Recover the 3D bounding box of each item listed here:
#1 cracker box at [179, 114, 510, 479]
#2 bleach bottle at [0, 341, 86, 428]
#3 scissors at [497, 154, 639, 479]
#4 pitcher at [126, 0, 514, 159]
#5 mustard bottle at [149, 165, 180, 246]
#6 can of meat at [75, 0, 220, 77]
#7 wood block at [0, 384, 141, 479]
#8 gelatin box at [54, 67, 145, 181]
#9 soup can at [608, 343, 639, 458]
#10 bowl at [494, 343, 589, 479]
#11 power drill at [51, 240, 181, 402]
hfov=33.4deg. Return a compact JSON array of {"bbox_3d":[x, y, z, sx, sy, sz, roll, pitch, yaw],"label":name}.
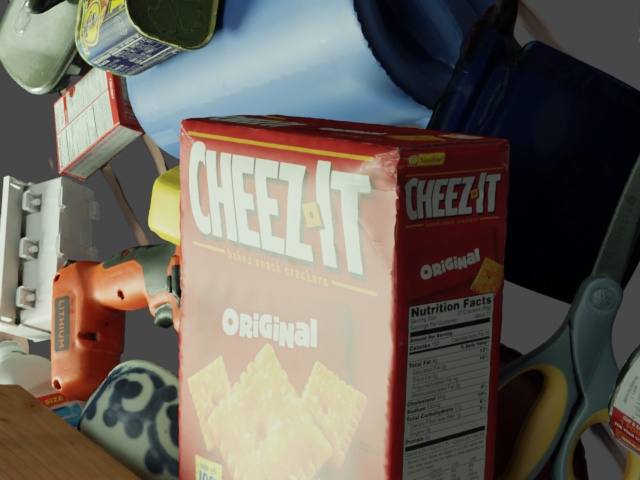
[{"bbox_3d":[0.001,0.054,0.496,0.164,0.071,0.214,14,106,50],"label":"cracker box"},{"bbox_3d":[-0.201,0.164,0.773,0.251,0.102,0.068,50,132,42],"label":"bleach bottle"},{"bbox_3d":[0.140,0.043,0.491,0.202,0.096,0.016,-55,5,3],"label":"scissors"},{"bbox_3d":[-0.016,-0.129,0.655,0.243,0.144,0.149,-10,60,47],"label":"pitcher"},{"bbox_3d":[-0.004,0.001,0.622,0.192,0.096,0.058,20,104,37],"label":"mustard bottle"},{"bbox_3d":[-0.102,-0.154,0.635,0.084,0.057,0.102,-10,70,54],"label":"can of meat"},{"bbox_3d":[-0.167,0.163,0.607,0.206,0.090,0.091,24,101,41],"label":"wood block"},{"bbox_3d":[-0.187,-0.103,0.899,0.089,0.030,0.073,-33,57,35],"label":"gelatin box"},{"bbox_3d":[0.177,0.082,0.433,0.102,0.068,0.068,37,104,46],"label":"soup can"},{"bbox_3d":[0.055,0.127,0.554,0.162,0.055,0.162,-16,66,42],"label":"bowl"},{"bbox_3d":[-0.116,0.058,0.755,0.188,0.057,0.184,-23,60,37],"label":"power drill"}]
